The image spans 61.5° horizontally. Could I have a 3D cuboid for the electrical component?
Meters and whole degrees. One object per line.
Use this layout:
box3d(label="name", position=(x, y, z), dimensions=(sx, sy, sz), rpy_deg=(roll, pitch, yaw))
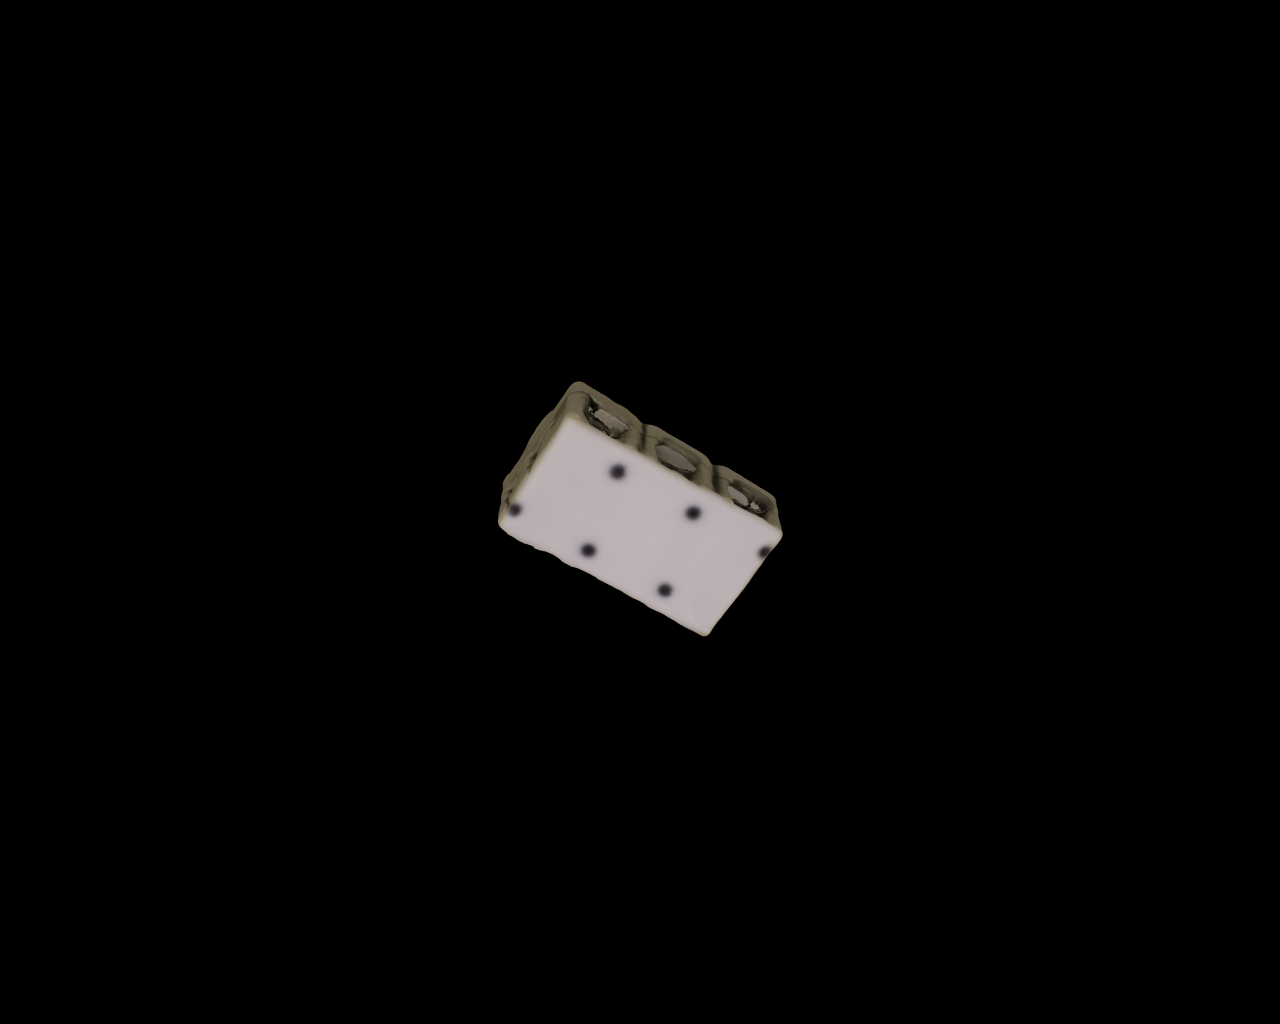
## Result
box3d(label="electrical component", position=(0.001, -0.003, 0.650), dimensions=(0.150, 0.089, 0.062), rpy_deg=(30, 23, -14))
